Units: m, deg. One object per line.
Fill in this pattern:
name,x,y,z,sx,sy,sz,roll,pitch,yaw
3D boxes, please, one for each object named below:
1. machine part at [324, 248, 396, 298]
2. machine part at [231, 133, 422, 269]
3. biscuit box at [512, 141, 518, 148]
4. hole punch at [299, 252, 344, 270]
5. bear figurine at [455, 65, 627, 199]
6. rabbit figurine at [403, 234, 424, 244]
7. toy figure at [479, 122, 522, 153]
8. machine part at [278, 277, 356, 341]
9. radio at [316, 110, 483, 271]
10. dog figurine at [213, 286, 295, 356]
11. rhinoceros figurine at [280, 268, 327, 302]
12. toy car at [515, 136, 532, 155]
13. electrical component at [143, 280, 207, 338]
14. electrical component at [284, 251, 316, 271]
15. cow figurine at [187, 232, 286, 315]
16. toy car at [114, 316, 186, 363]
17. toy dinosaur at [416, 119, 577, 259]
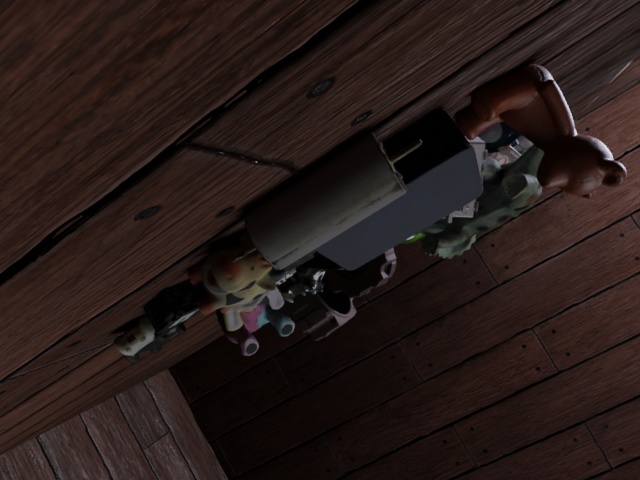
machine part,0.073,0.037,1.159,0.179,0.179,0.056,-34,172,27
machine part,0.005,-0.040,0.587,0.243,0.079,0.079,-33,174,12
biscuit box,0.287,-0.159,1.070,0.203,0.063,0.059,-30,174,-1
hole punch,-0.002,-0.003,0.902,0.116,0.092,0.142,-1,-167,17
bear figurine,0.290,-0.125,0.710,0.132,0.196,0.120,-29,177,-3
rabbit figurine,0.235,-0.079,1.414,0.159,0.121,0.170,-18,150,-35
toy figure,0.271,-0.169,0.909,0.154,0.064,0.057,-29,140,34
machine part,-0.010,0.120,1.264,0.087,0.201,0.201,-35,173,19
radio,0.095,-0.055,0.710,0.230,0.073,0.131,-31,149,13
dog figurine,-0.153,0.104,0.969,0.108,0.191,0.219,-32,-151,-21
rhinoceros figurine,-0.020,0.054,1.110,0.190,0.112,0.073,-43,172,27
toy car,0.425,-0.222,1.116,0.162,0.109,0.103,-21,159,41
electrical component,-0.224,0.106,0.820,0.075,0.048,0.119,-24,172,-44
electrical component,-0.037,0.004,0.823,0.102,0.078,0.045,-36,152,20
cow figurine,-0.110,0.048,0.735,0.127,0.085,0.195,-24,172,-1
toy car,-0.296,0.166,0.952,0.073,0.056,0.201,-37,176,-1
toy dinosaur,0.297,-0.073,0.940,0.192,0.131,0.405,-9,164,-46
